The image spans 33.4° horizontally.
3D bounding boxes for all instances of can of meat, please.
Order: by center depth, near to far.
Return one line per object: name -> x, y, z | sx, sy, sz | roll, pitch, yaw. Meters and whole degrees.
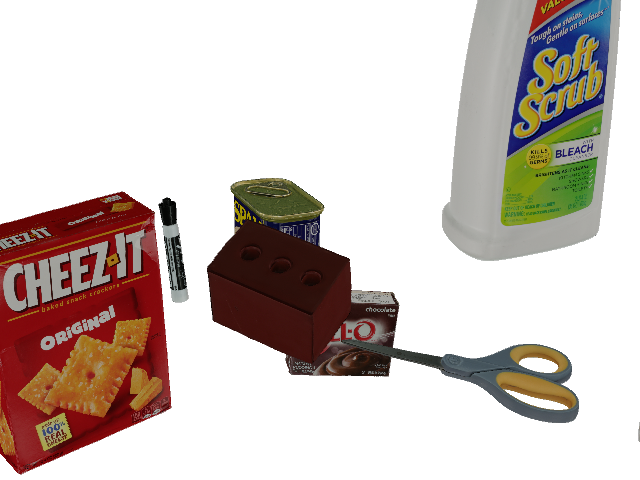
can of meat -> -0.038, 0.001, 0.913 | 0.057, 0.084, 0.102 | -8, 22, -23

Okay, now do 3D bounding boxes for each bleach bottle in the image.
bleach bottle -> 0.128, -0.115, 0.639 | 0.102, 0.251, 0.068 | -11, 30, -15

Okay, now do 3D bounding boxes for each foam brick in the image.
foam brick -> -0.025, 0.032, 0.680 | 0.078, 0.051, 0.053 | 21, 48, 19

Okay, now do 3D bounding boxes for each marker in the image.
marker -> -0.162, 0.011, 1.177 | 0.020, 0.121, 0.020 | -4, 22, 2

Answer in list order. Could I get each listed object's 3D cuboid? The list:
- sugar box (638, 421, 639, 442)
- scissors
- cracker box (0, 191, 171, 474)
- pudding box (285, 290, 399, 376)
sugar box -> 0.318, 0.147, 0.764 | 0.048, 0.093, 0.176 | -21, 37, -40
scissors -> 0.127, 0.099, 0.910 | 0.202, 0.016, 0.096 | 21, 35, 21
cracker box -> -0.224, 0.082, 0.967 | 0.163, 0.214, 0.072 | -19, 30, -34
pudding box -> 0.023, 0.099, 1.152 | 0.113, 0.090, 0.039 | 1, 25, -11
